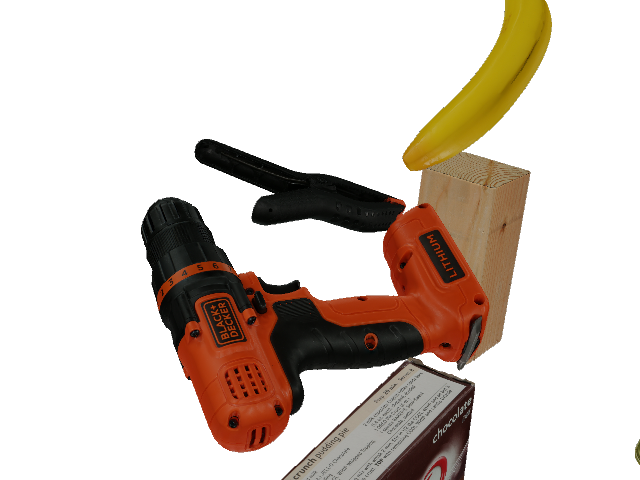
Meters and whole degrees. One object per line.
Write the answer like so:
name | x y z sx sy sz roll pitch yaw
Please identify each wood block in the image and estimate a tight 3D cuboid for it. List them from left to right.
wood block | 0.158 0.018 1.177 0.090 0.206 0.090 20 26 31

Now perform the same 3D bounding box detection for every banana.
banana | 0.131 -0.129 0.819 0.070 0.197 0.037 2 -36 48

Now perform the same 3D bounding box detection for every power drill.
power drill | -0.006 0.031 0.660 0.187 0.184 0.057 -13 -38 -18

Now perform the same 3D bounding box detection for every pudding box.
pudding box | 0.021 0.116 0.454 0.039 0.090 0.113 21 38 27

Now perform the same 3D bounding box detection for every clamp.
clamp | -0.005 -0.038 1.011 0.209 0.036 0.165 13 20 -25

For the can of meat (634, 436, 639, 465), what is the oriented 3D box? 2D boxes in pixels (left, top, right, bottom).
can of meat | 0.246 0.094 0.683 0.057 0.084 0.101 19 37 24
